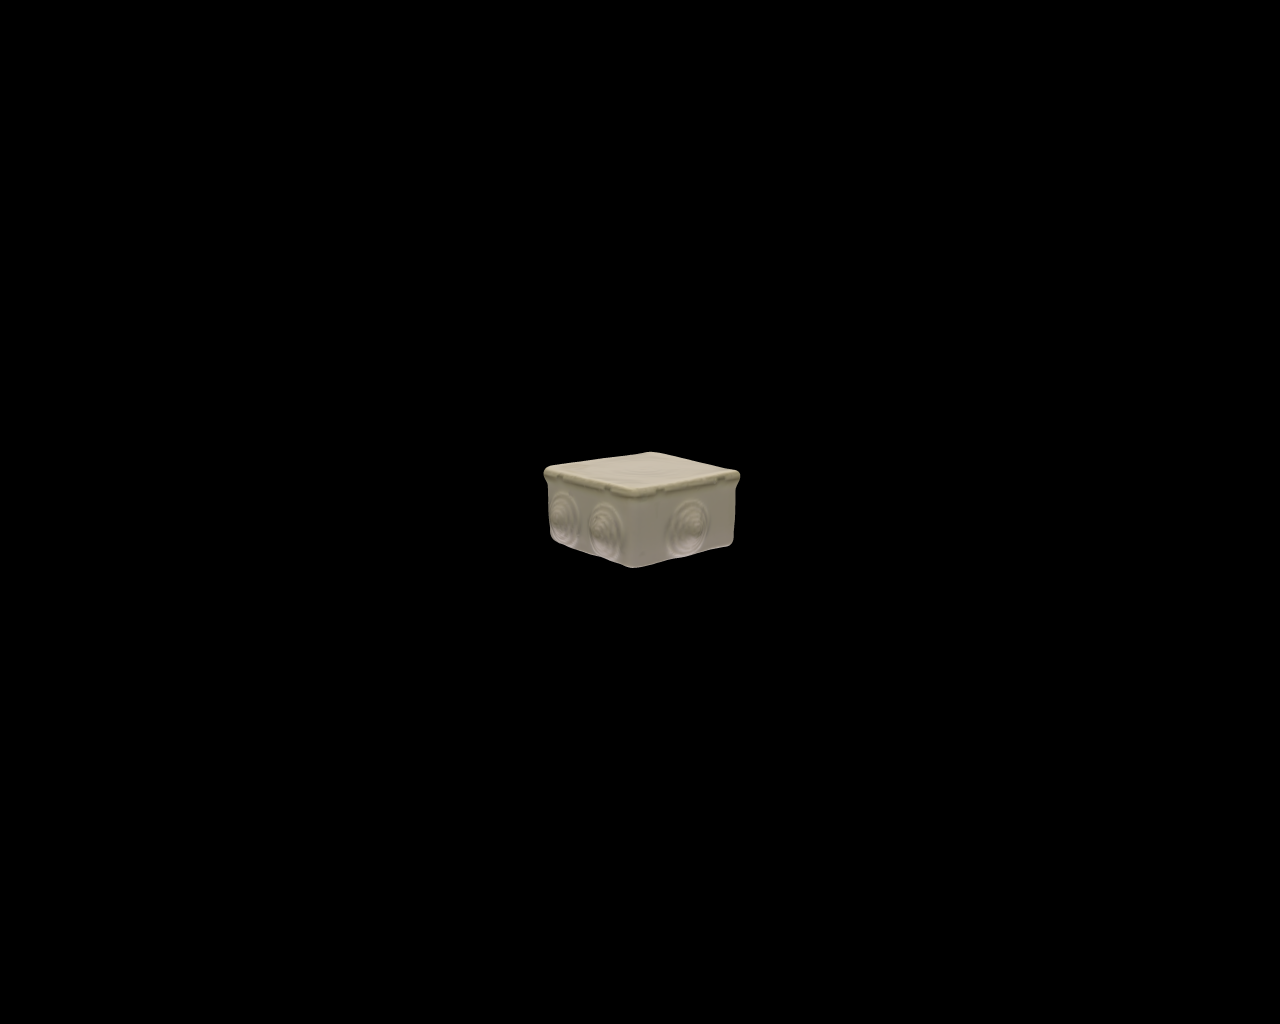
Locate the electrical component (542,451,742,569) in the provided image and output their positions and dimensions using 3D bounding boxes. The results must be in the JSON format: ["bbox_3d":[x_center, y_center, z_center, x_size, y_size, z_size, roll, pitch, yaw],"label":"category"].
[{"bbox_3d":[0.001,-0.003,0.650,0.100,0.048,0.100,-11,17,-38],"label":"electrical component"}]
